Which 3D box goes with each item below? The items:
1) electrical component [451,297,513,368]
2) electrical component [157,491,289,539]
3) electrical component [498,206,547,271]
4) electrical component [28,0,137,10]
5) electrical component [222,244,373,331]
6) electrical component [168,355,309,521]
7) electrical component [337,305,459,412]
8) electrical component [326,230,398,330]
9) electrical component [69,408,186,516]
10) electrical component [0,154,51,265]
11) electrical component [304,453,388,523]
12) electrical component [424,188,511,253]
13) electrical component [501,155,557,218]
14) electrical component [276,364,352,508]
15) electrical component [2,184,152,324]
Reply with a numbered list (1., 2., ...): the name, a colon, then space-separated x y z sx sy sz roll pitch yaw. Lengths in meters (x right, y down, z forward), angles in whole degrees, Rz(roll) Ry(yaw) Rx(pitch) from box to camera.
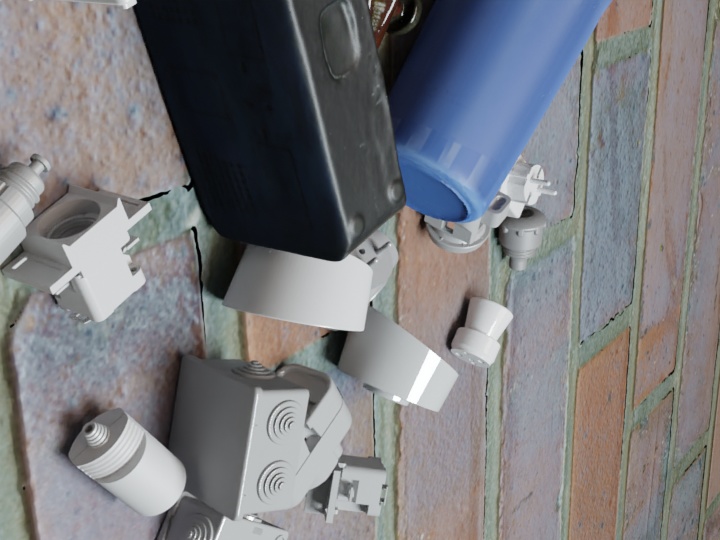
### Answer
1. electrical component: 0.116 0.060 1.030 0.045 0.045 0.055 45 65 -51
2. electrical component: -0.104 0.213 0.768 0.100 0.048 0.099 35 72 -54
3. electrical component: 0.157 -0.030 1.059 0.048 0.048 0.062 -35 136 -44
4. electrical component: -0.131 -0.176 0.551 0.062 0.096 0.061 -45 135 -38
5. electrical component: -0.041 0.014 0.746 0.099 0.099 0.064 34 68 -54
6. electrical component: -0.082 0.109 0.720 0.048 0.100 0.099 4 98 -42
7. electrical component: 0.031 0.073 0.872 0.099 0.099 0.064 27 85 -55
8. electrical component: 0.000 0.000 0.820 0.044 0.079 0.077 45 56 -6
9. electrical component: -0.148 0.118 0.677 0.043 0.043 0.081 -60 142 -22
10. electrical component: -0.192 -0.030 0.565 0.078 0.040 0.040 -56 141 -28
11. electrical component: -0.012 0.169 0.858 0.081 0.064 0.042 -128 -134 -80
12. electrical component: 0.087 -0.052 0.929 0.058 0.078 0.057 -48 157 -35
13. electrical component: 0.144 -0.081 0.992 0.066 0.077 0.047 41 69 -53
14. electrical component: -0.052 0.127 0.807 0.095 0.054 0.059 -54 140 -28
15. electrical component: -0.158 -0.008 0.620 0.081 0.042 0.063 -47 138 -35
